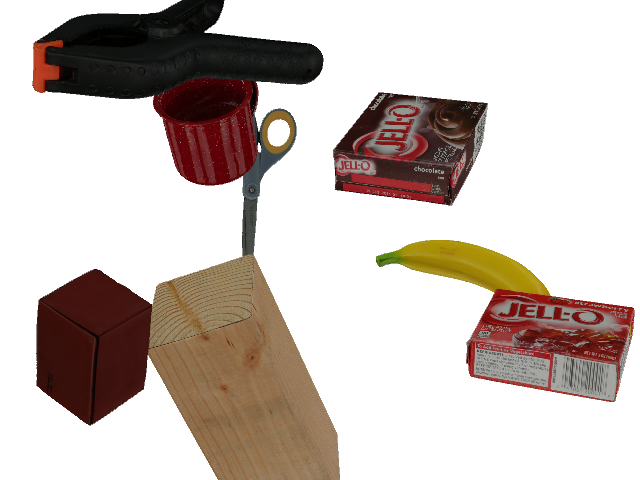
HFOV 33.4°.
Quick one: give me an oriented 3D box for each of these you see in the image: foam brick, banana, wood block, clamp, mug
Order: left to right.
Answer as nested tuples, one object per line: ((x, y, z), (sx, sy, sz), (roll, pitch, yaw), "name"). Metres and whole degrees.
((-0.148, 0.068, 0.692), (0.053, 0.078, 0.051), (30, 39, 24), "foam brick")
((-0.097, -0.121, 0.645), (0.171, 0.039, 0.120), (-8, 30, -31), "clamp")
((-0.098, -0.114, 1.018), (0.093, 0.081, 0.117), (20, 50, 26), "mug")
((-0.059, 0.129, 0.885), (0.090, 0.206, 0.091), (-17, 31, 10), "wood block")
((0.150, 0.034, 1.035), (0.198, 0.037, 0.069), (15, 43, 40), "banana")

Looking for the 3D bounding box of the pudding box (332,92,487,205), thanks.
((0.069, -0.071, 0.799), (0.090, 0.039, 0.113), (9, 31, 18), "pudding box")

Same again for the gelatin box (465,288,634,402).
((0.141, 0.061, 0.649), (0.089, 0.030, 0.073), (8, 25, 20), "gelatin box")

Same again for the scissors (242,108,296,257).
((-0.062, -0.067, 1.219), (0.096, 0.202, 0.016), (-11, -6, -14), "scissors")
